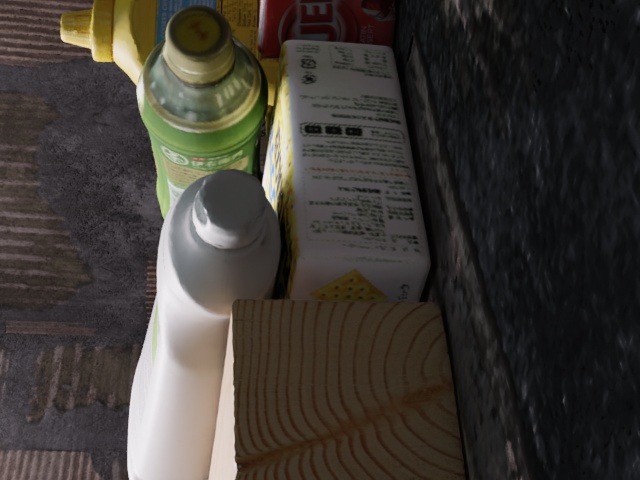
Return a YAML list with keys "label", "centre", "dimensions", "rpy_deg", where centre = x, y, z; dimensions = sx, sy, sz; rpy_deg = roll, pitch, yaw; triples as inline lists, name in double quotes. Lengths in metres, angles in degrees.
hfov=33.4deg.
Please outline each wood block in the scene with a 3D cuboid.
- label: "wood block"
  centre: [-0.004, 0.122, 0.500]
  dimensions: [0.206, 0.090, 0.090]
  rpy_deg: [103, 166, -52]

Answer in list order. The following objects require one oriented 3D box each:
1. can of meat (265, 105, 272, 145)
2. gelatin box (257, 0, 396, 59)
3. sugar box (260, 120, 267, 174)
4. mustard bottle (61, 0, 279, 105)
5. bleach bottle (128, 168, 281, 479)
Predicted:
- label: "can of meat"
  centre: [-0.010, -0.033, 0.725]
  dimensions: [0.102, 0.057, 0.084]
  rpy_deg: [-96, 9, -48]
- label: "gelatin box"
  centre: [0.006, -0.141, 0.580]
  dimensions: [0.030, 0.073, 0.089]
  rpy_deg: [-113, 27, -71]
- label: "sugar box"
  centre: [-0.056, -0.039, 0.796]
  dimensions: [0.048, 0.093, 0.176]
  rpy_deg: [42, 128, 39]
- label: "mustard bottle"
  centre: [-0.071, -0.133, 0.696]
  dimensions: [0.058, 0.191, 0.096]
  rpy_deg: [137, 135, -79]
- label: "bleach bottle"
  centre: [-0.058, 0.051, 0.538]
  dimensions: [0.251, 0.068, 0.102]
  rpy_deg: [111, 159, -58]
